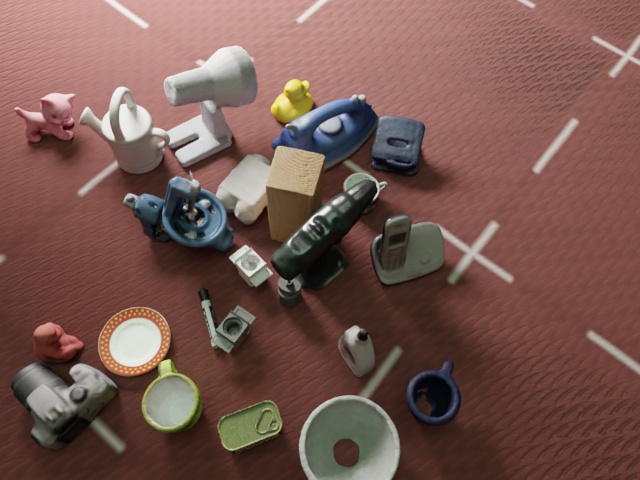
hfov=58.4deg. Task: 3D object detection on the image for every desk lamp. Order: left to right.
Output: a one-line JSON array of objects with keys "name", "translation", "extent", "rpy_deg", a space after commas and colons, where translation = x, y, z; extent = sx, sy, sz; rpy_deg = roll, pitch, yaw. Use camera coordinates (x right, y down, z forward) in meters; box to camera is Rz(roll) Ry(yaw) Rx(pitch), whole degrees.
[{"name": "desk lamp", "translation": [-0.230, -0.280, 1.184], "extent": [0.203, 0.213, 0.117], "rpy_deg": [-32, 69, -16]}]

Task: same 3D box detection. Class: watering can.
[{"name": "watering can", "translation": [-0.396, -0.226, 1.161], "extent": [0.173, 0.194, 0.101], "rpy_deg": [-9, 64, -7]}]

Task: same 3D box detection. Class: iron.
[{"name": "iron", "translation": [0.027, -0.248, 1.219], "extent": [0.259, 0.141, 0.118], "rpy_deg": [-31, 69, -16]}]

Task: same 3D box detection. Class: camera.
[{"name": "camera", "translation": [-0.446, 0.259, 0.971], "extent": [0.136, 0.101, 0.143], "rpy_deg": [38, 68, 15]}]

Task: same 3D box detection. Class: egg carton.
[{"name": "egg carton", "translation": [-0.141, -0.107, 1.183], "extent": [0.107, 0.069, 0.150], "rpy_deg": [31, 67, 13]}]

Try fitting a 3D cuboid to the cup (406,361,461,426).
[{"name": "cup", "translation": [0.195, 0.270, 0.996], "extent": [0.091, 0.095, 0.118], "rpy_deg": [27, 66, 11]}]

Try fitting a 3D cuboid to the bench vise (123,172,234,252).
[{"name": "bench vise", "translation": [-0.272, -0.051, 1.065], "extent": [0.207, 0.220, 0.121], "rpy_deg": [-1, 64, -3]}]

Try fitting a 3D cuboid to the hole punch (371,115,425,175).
[{"name": "hole punch", "translation": [0.168, -0.203, 1.231], "extent": [0.108, 0.091, 0.101], "rpy_deg": [10, 64, 3]}]

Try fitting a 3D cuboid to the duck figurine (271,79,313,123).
[{"name": "duck figurine", "translation": [-0.063, -0.318, 1.281], "extent": [0.105, 0.086, 0.077], "rpy_deg": [-33, 69, -17]}]

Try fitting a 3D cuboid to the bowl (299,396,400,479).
[{"name": "bowl", "translation": [0.048, 0.352, 0.961], "extent": [0.167, 0.075, 0.167], "rpy_deg": [1, 64, -2]}]

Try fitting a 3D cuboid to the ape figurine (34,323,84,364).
[{"name": "ape figurine", "translation": [-0.474, 0.178, 1.014], "extent": [0.076, 0.092, 0.077], "rpy_deg": [-23, 67, -13]}]

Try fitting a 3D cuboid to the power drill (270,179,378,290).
[{"name": "power drill", "translation": [0.010, 0.004, 1.056], "extent": [0.230, 0.208, 0.075], "rpy_deg": [-40, 71, -19]}]

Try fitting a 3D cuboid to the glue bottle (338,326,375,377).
[{"name": "glue bottle", "translation": [0.067, 0.183, 0.990], "extent": [0.037, 0.173, 0.078], "rpy_deg": [-31, 69, -16]}]

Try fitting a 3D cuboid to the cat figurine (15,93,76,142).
[{"name": "cat figurine", "translation": [-0.577, -0.270, 1.217], "extent": [0.128, 0.118, 0.067], "rpy_deg": [-6, 64, -5]}]

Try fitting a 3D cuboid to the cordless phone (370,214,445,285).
[{"name": "cordless phone", "translation": [0.172, 0.002, 1.077], "extent": [0.148, 0.185, 0.094], "rpy_deg": [-18, 66, -11]}]
